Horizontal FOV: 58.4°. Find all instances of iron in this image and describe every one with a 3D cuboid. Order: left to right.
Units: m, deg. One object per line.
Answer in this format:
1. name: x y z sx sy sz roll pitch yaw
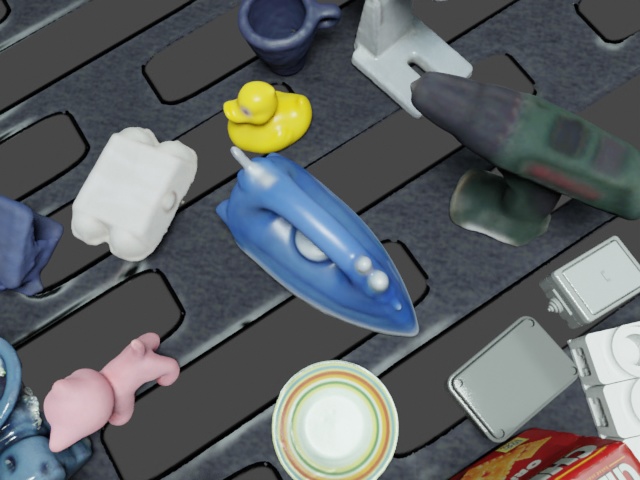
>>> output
1. iron: 0.005 0.002 0.587 0.258 0.141 0.119 39 80 14

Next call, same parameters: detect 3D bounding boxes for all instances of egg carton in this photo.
1. egg carton: -0.210 -0.053 0.656 0.107 0.069 0.150 21 76 10

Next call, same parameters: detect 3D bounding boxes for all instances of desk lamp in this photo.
1. desk lamp: 0.082 -0.274 0.624 0.118 0.213 0.203 -43 75 -8

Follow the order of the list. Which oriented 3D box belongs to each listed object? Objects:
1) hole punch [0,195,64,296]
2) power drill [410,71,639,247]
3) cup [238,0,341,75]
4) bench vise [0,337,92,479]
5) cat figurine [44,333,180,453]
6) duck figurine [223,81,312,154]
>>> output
1. hole punch: -0.361 0.002 0.639 0.108 0.091 0.101 18 76 9
2. power drill: 0.189 -0.067 0.559 0.229 0.208 0.076 20 76 10
3. cup: -0.032 -0.245 0.686 0.117 0.095 0.091 -7 73 2
4. bench vise: -0.308 0.160 0.522 0.207 0.220 0.121 27 77 11
5. cat figurine: -0.217 0.147 0.573 0.128 0.118 0.067 -44 75 -9
6. duck figurine: -0.063 -0.152 0.665 0.104 0.086 0.077 -14 73 0
